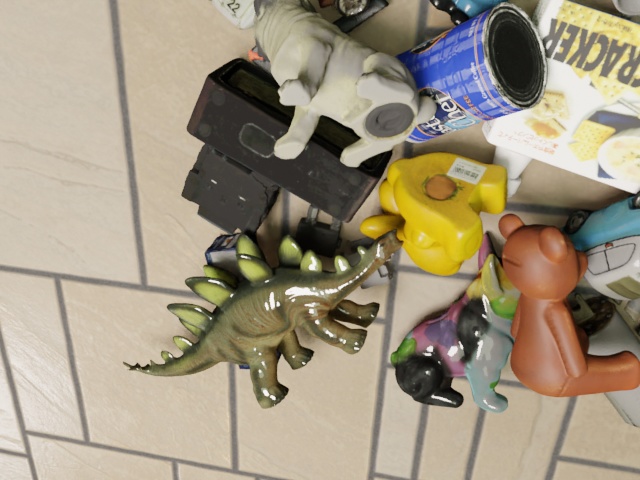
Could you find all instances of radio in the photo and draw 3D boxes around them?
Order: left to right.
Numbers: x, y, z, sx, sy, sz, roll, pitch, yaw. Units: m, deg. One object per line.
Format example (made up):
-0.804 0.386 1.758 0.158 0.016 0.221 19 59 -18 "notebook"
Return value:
-0.033 -0.120 0.637 0.230 0.131 0.073 29 119 -2 "radio"

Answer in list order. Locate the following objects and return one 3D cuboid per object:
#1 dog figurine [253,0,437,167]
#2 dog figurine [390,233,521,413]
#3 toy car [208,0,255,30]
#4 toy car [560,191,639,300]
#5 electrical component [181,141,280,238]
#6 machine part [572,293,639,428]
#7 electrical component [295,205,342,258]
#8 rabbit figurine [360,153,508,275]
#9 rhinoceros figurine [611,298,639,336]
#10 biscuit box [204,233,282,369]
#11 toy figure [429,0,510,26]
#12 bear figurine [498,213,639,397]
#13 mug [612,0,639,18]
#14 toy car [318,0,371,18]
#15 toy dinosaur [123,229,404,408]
0.019 -0.187 0.554 0.172 0.190 0.121 5 147 -18 "dog figurine"
0.191 0.103 0.709 0.192 0.108 0.219 3 110 13 "dog figurine"
-0.045 -0.326 0.589 0.073 0.056 0.201 41 116 -8 "toy car"
0.351 0.016 0.603 0.109 0.103 0.161 26 157 -13 "toy car"
-0.113 -0.068 0.702 0.115 0.058 0.134 32 135 0 "electrical component"
0.393 0.162 0.706 0.079 0.079 0.243 -36 102 23 "machine part"
-0.002 -0.002 0.745 0.063 0.021 0.094 16 116 4 "electrical component"
0.133 -0.015 0.655 0.163 0.122 0.173 15 152 22 "rabbit figurine"
0.457 0.099 0.672 0.190 0.073 0.112 42 105 -6 "rhinoceros figurine"
-0.106 0.092 0.787 0.059 0.063 0.202 -6 113 14 "biscuit box"
0.195 -0.298 0.539 0.082 0.089 0.180 35 126 -20 "toy figure"
0.265 0.067 0.594 0.132 0.120 0.195 -7 100 -15 "bear figurine"
0.309 -0.279 0.518 0.081 0.109 0.107 -12 70 12 "mug"
0.085 -0.304 0.555 0.202 0.089 0.053 -30 142 23 "toy car"
-0.090 0.109 0.706 0.471 0.105 0.198 -37 96 26 "toy dinosaur"
